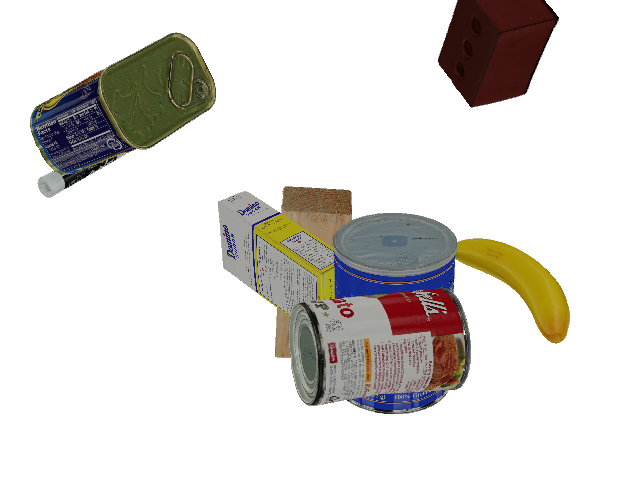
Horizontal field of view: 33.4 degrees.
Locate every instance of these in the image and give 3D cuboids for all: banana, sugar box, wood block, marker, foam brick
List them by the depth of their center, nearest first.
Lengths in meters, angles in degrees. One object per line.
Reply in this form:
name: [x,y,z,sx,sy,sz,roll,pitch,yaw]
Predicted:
foam brick: [0.126,-0.143,0.767,0.051,0.053,0.078,-18,-31,-22]
marker: [-0.203,-0.072,0.960,0.020,0.020,0.120,0,27,40]
banana: [0.193,0.042,1.065,0.069,0.037,0.198,-34,37,-15]
sugar box: [-0.038,0.025,1.125,0.048,0.093,0.176,-25,42,-30]
wood block: [-0.010,0.043,1.388,0.090,0.206,0.091,3,23,-1]

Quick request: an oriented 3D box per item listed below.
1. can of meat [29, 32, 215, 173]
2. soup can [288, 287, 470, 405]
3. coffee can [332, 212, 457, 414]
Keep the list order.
can of meat: [-0.135,-0.091,0.724,0.084,0.057,0.101,-15,19,38]
soup can: [0.036,0.069,0.691,0.102,0.068,0.069,-4,1,-17]
coffee can: [0.062,0.061,0.909,0.103,0.140,0.103,-1,27,0]
